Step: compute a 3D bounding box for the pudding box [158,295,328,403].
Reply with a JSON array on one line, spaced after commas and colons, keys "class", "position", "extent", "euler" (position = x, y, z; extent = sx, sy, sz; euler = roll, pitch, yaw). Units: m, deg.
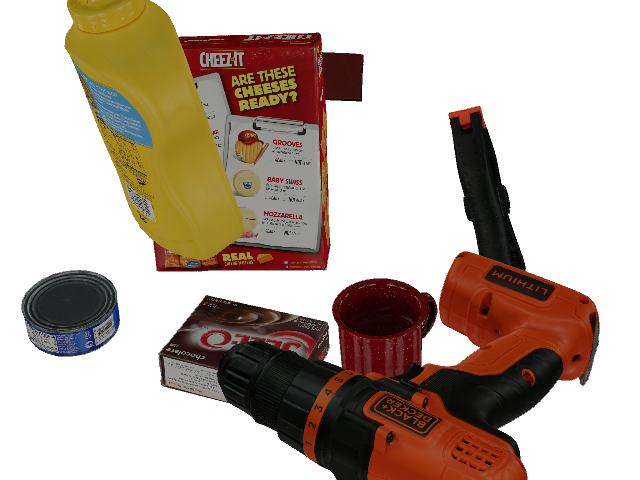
[{"class": "pudding box", "position": [-0.060, 0.091, 0.853], "extent": [0.114, 0.039, 0.090], "euler": [9, 30, 17]}]

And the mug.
[{"class": "mug", "position": [0.069, 0.093, 1.070], "extent": [0.117, 0.081, 0.093], "euler": [-27, 42, -28]}]

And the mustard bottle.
[{"class": "mustard bottle", "position": [-0.104, -0.081, 0.625], "extent": [0.058, 0.191, 0.096], "euler": [-35, 47, -19]}]

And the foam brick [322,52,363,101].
[{"class": "foam brick", "position": [0.003, -0.178, 1.156], "extent": [0.078, 0.051, 0.053], "euler": [0, 11, -14]}]

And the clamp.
[{"class": "clamp", "position": [0.139, -0.022, 0.883], "extent": [0.039, 0.171, 0.120], "euler": [-17, 20, 12]}]

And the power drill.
[{"class": "power drill", "position": [0.060, 0.073, 0.607], "extent": [0.185, 0.057, 0.187], "euler": [24, 38, 29]}]

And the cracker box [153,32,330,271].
[{"class": "cracker box", "position": [-0.076, -0.080, 0.987], "extent": [0.164, 0.214, 0.072], "euler": [-1, 23, 5]}]

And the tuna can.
[{"class": "tuna can", "position": [-0.228, 0.067, 0.978], "extent": [0.086, 0.034, 0.086], "euler": [0, 37, 0]}]
